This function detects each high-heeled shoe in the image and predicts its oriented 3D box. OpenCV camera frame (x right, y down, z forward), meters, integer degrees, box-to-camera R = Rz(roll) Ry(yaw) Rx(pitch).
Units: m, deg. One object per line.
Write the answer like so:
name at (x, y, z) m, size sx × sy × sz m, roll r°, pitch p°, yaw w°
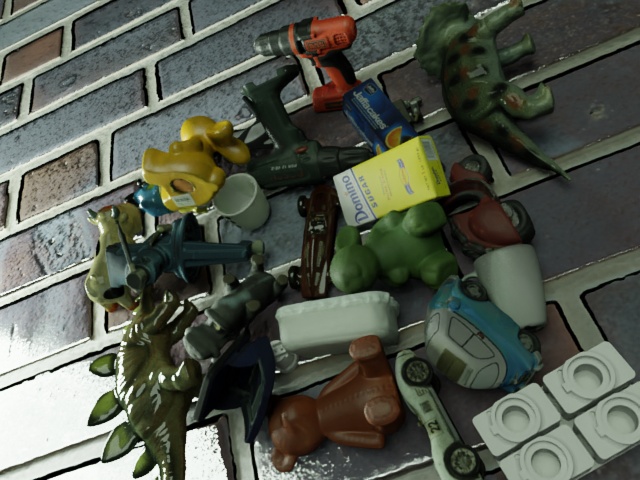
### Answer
high-heeled shoe at (-0.166, -0.165, 1.046) m, size 0.249 × 0.086 × 0.145 m, roll -42°, pitch 84°, yaw 16°

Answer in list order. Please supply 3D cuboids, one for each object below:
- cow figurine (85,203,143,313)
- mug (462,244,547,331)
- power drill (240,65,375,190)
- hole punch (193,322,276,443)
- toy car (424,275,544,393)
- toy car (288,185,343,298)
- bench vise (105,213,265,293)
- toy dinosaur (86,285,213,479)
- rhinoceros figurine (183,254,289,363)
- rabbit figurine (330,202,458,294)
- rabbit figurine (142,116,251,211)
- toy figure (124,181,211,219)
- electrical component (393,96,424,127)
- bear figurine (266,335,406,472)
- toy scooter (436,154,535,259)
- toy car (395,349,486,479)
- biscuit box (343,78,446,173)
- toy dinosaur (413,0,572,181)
cow figurine at (-0.372, 0.021, 0.971) m, size 0.086 × 0.127 × 0.195 m, roll -2°, pitch 64°, yaw 18°
mug at (0.248, 0.072, 0.715) m, size 0.110 × 0.080 × 0.107 m, roll -17°, pitch 66°, yaw 8°
power drill at (-0.038, -0.194, 0.941) m, size 0.232 × 0.207 × 0.086 m, roll -16°, pitch 13°, yaw 20°
hole punch at (-0.103, 0.201, 0.745) m, size 0.092 × 0.142 × 0.116 m, roll 22°, pitch 32°, yaw 9°
toy car at (0.187, 0.132, 0.675) m, size 0.103 × 0.109 × 0.162 m, roll -26°, pitch 56°, yaw -32°
toy car at (-0.002, -0.003, 0.878) m, size 0.089 × 0.053 × 0.202 m, roll -2°, pitch 60°, yaw 18°
bench vise at (-0.214, 0.021, 0.881) m, size 0.241 × 0.223 × 0.128 m, roll -1°, pitch 97°, yaw 2°
toy dinosaur at (-0.248, 0.237, 0.815) m, size 0.198 × 0.105 × 0.472 m, roll -35°, pitch 46°, yaw 8°
rhinoceros figurine at (-0.127, 0.103, 0.809) m, size 0.073 × 0.112 × 0.190 m, roll 40°, pitch 44°, yaw 7°
rabbit figurine at (0.081, 0.017, 0.764) m, size 0.170 × 0.121 × 0.159 m, roll -20°, pitch 17°, yaw -25°
rabbit figurine at (-0.210, -0.155, 0.922) m, size 0.162 × 0.121 × 0.173 m, roll -15°, pitch 47°, yaw 19°
toy figure at (-0.281, -0.095, 1.028) m, size 0.180 × 0.082 × 0.089 m, roll -12°, pitch 60°, yaw 19°
electrical component at (0.135, -0.215, 0.947) m, size 0.102 × 0.045 × 0.078 m, roll -16°, pitch 58°, yaw 13°
bear figurine at (0.008, 0.219, 0.702) m, size 0.196 × 0.131 × 0.120 m, roll -15°, pitch 53°, yaw 7°
toy scooter at (0.218, -0.038, 0.794) m, size 0.135 × 0.075 × 0.184 m, roll -28°, pitch 52°, yaw 6°
toy car at (0.146, 0.228, 0.668) m, size 0.056 × 0.073 × 0.202 m, roll -29°, pitch 55°, yaw 5°
biscuit box at (0.115, -0.165, 0.873) m, size 0.063 × 0.059 × 0.203 m, roll -33°, pitch 75°, yaw -10°
toy dinosaur at (0.265, -0.254, 0.880) m, size 0.192 × 0.131 × 0.405 m, roll -18°, pitch 60°, yaw 27°
